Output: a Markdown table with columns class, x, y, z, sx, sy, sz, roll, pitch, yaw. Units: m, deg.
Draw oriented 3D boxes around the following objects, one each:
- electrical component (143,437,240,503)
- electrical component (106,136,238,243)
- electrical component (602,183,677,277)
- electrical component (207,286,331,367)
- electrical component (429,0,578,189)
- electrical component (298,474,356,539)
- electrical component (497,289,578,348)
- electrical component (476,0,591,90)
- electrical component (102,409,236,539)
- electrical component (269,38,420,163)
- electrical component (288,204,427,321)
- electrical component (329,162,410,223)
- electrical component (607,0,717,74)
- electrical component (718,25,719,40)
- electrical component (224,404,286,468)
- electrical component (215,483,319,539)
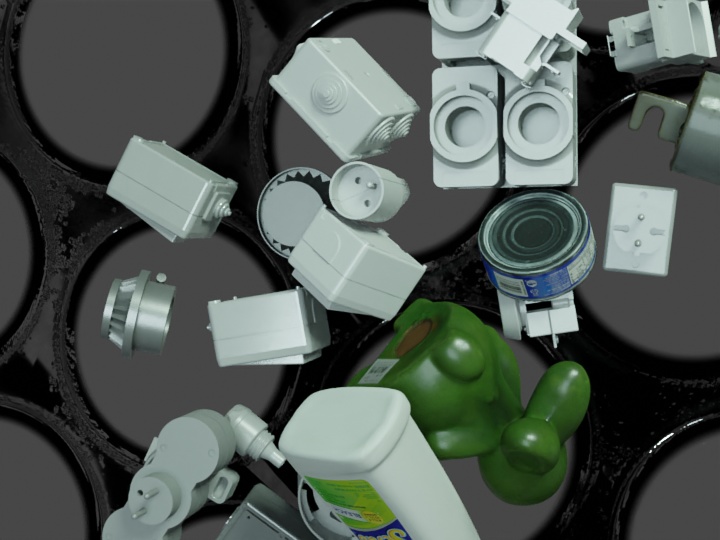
| class | x | y | z | sx | sy | sz | roll | pitch | yaw |
| --- | --- | --- | --- | --- | --- | --- | --- | --- | --- |
| electrical component | -0.148 | 0.170 | 0.901 | 0.078 | 0.057 | 0.058 | 27 | 99 | 12 |
| electrical component | -0.151 | -0.061 | 0.890 | 0.096 | 0.062 | 0.061 | 30 | 99 | 11 |
| electrical component | 0.206 | -0.030 | 0.792 | 0.047 | 0.077 | 0.065 | 7 | 94 | 14 |
| electrical component | -0.078 | 0.049 | 0.876 | 0.096 | 0.062 | 0.061 | -10 | 90 | 15 |
| electrical component | 0.110 | -0.157 | 0.819 | 0.105 | 0.060 | 0.186 | 0 | 92 | 14 |
| electrical component | -0.004 | 0.175 | 0.873 | 0.099 | 0.064 | 0.099 | 0 | 100 | 3 |
| electrical component | 0.136 | 0.028 | 0.829 | 0.055 | 0.048 | 0.066 | -9 | 90 | 7 |
| electrical component | 0.120 | -0.167 | 0.762 | 0.081 | 0.042 | 0.063 | 37 | 102 | 11 |
| electrical component | -0.155 | 0.174 | 0.834 | 0.052 | 0.074 | 0.138 | 34 | 100 | 11 |
| electrical component | -0.009 | -0.134 | 0.832 | 0.099 | 0.100 | 0.048 | 47 | 115 | 8 |
| electrical component | 0.000 | 0.000 | 0.841 | 0.062 | 0.096 | 0.061 | 42 | 104 | 38 |
| electrical component | 0.010 | -0.059 | 0.839 | 0.043 | 0.081 | 0.043 | 0 | 90 | 19 |
| electrical component | 0.220 | -0.170 | 0.787 | 0.064 | 0.081 | 0.042 | -8 | 90 | 37 |
| electrical component | 0.289 | -0.190 | 0.780 | 0.045 | 0.045 | 0.055 | 20 | 97 | 13 |
| electrical component | -0.088 | 0.142 | 0.896 | 0.061 | 0.035 | 0.035 | 37 | 101 | 8 |
| electrical component | -0.067 | 0.230 | 0.884 | 0.096 | 0.061 | 0.061 | 36 | 100 | 2 |
